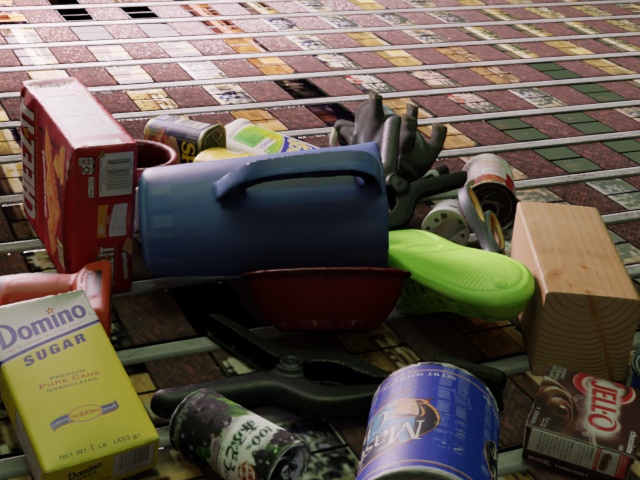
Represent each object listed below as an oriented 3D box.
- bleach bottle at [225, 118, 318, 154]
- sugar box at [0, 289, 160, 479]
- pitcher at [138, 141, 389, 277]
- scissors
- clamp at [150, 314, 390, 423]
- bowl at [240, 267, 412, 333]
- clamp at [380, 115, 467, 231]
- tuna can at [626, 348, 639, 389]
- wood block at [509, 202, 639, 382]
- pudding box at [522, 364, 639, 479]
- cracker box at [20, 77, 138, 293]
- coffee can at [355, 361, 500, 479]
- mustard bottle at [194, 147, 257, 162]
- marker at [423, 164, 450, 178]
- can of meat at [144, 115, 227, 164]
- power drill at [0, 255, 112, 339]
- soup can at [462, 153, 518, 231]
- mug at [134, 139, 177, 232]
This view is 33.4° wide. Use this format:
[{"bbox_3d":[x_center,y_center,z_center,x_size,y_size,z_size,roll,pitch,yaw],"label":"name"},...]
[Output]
[{"bbox_3d":[-0.011,-0.083,1.328,0.251,0.068,0.102,17,28,19],"label":"bleach bottle"},{"bbox_3d":[-0.204,0.118,0.854,0.093,0.048,0.176,-13,48,-28],"label":"sugar box"},{"bbox_3d":[-0.054,-0.030,1.049,0.242,0.149,0.145,-4,22,-5],"label":"pitcher"},{"bbox_3d":[0.178,0.005,1.169,0.016,0.096,0.201,-30,15,21],"label":"scissors"},{"bbox_3d":[-0.030,0.117,0.944,0.210,0.036,0.164,5,24,3],"label":"clamp"},{"bbox_3d":[0.006,0.058,1.003,0.162,0.055,0.162,-1,-6,0],"label":"bowl"},{"bbox_3d":[0.097,-0.058,1.249,0.120,0.039,0.171,30,64,4],"label":"clamp"},{"bbox_3d":[0.325,0.132,0.975,0.086,0.034,0.086,4,26,-2],"label":"tuna can"},{"bbox_3d":[0.249,0.045,1.075,0.090,0.091,0.206,5,26,0],"label":"wood block"},{"bbox_3d":[0.225,0.155,0.903,0.090,0.039,0.113,14,28,17],"label":"pudding box"},{"bbox_3d":[-0.259,-0.061,1.123,0.072,0.164,0.214,-7,28,-27],"label":"cracker box"},{"bbox_3d":[0.079,0.169,0.780,0.103,0.103,0.140,8,26,7],"label":"coffee can"},{"bbox_3d":[-0.042,-0.069,1.213,0.192,0.058,0.096,8,6,24],"label":"mustard bottle"},{"bbox_3d":[0.131,-0.076,1.383,0.020,0.020,0.120,23,31,32],"label":"marker"},{"bbox_3d":[-0.162,-0.096,1.283,0.084,0.102,0.057,15,27,24],"label":"can of meat"},{"bbox_3d":[-0.286,0.068,0.976,0.187,0.057,0.184,2,30,-8],"label":"power drill"},{"bbox_3d":[0.205,-0.058,1.306,0.068,0.068,0.102,6,25,3],"label":"soup can"},{"bbox_3d":[-0.214,-0.056,1.214,0.093,0.081,0.117,9,26,8],"label":"mug"}]
